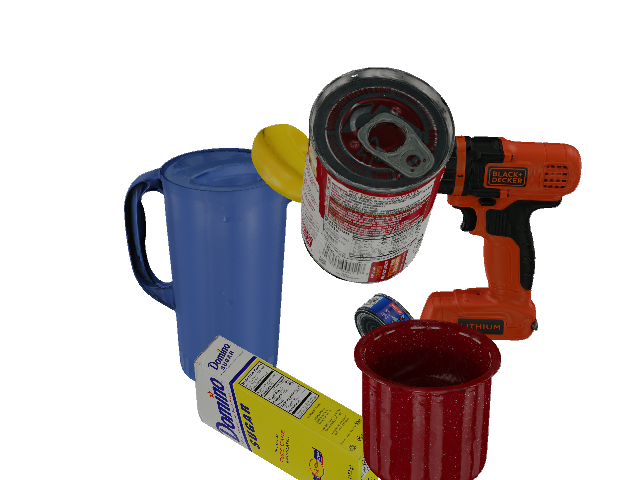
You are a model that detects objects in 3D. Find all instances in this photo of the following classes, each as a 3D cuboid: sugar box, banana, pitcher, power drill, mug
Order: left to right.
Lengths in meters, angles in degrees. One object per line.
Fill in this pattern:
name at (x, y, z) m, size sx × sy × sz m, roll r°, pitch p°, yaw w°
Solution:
pitcher at (-0.110, 0.030, 1.138) m, size 0.149 × 0.243 × 0.144 m, roll 22°, pitch 30°, yaw 39°
sugar box at (-0.031, 0.163, 0.947) m, size 0.176 × 0.093 × 0.048 m, roll 24°, pitch 49°, yaw 21°
banana at (-0.024, -0.061, 0.834) m, size 0.069 × 0.037 × 0.198 m, roll 44°, pitch 9°, yaw -17°
mug at (0.074, 0.103, 0.700) m, size 0.093 × 0.081 × 0.117 m, roll 11°, pitch 26°, yaw 26°
power drill at (0.132, -0.003, 0.956) m, size 0.184 × 0.188 × 0.057 m, roll 2°, pitch 26°, yaw 3°

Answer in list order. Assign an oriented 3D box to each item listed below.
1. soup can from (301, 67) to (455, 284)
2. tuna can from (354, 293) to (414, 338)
soup can at (0.025, -0.028, 0.533) m, size 0.068 × 0.068 × 0.102 m, roll 0°, pitch -28°, yaw -4°
tuna can at (0.080, 0.108, 1.276) m, size 0.033 × 0.086 × 0.086 m, roll -37°, pitch 17°, yaw -24°
